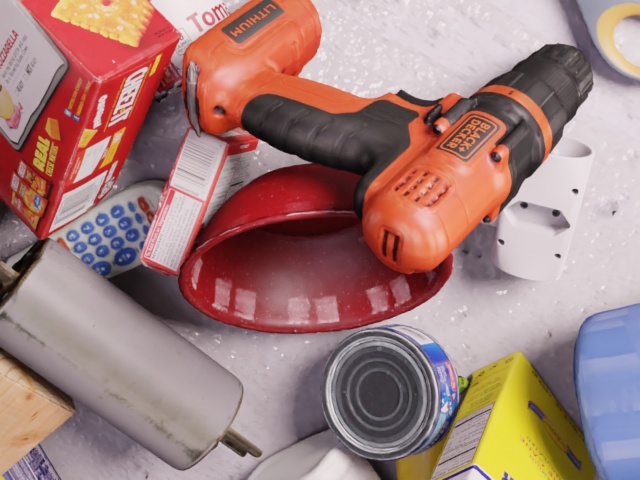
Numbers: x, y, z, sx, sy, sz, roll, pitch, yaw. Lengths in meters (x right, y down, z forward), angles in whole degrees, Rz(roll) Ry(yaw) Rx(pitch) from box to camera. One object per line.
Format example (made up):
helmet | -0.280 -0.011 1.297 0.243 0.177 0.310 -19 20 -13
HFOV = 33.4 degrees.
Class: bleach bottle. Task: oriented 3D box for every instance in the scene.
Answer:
bleach bottle | 0.051 0.252 0.746 0.103 0.068 0.251 -31 102 34

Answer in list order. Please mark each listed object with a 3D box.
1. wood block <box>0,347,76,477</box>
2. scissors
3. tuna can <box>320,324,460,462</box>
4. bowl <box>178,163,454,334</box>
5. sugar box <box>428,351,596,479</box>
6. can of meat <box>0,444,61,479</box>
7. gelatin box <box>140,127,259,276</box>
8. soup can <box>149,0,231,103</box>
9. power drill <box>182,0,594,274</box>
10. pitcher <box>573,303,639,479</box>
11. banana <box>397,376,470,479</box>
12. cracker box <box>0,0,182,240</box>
wood block | -0.282 0.136 0.743 0.206 0.091 0.090 -40 132 9
scissors | 0.126 -0.140 0.585 0.202 0.016 0.096 9 114 15
tuna can | 0.044 0.097 0.682 0.086 0.033 0.086 -1 89 29
bowl | -0.004 0.001 0.638 0.162 0.055 0.162 -4 152 -2
sugar box | 0.111 0.147 0.618 0.048 0.176 0.093 -35 97 27
can of meat | -0.256 0.185 0.825 0.102 0.057 0.084 -24 101 25
gelatin box | -0.073 -0.026 0.655 0.030 0.073 0.089 24 102 8
soup can | -0.097 -0.141 0.629 0.069 0.068 0.102 -28 101 26
power drill | 0.034 -0.078 0.578 0.188 0.184 0.057 27 140 26
pitcher | 0.265 0.061 0.570 0.243 0.149 0.145 -13 122 26
banana | 0.097 0.189 0.719 0.070 0.037 0.198 -16 106 24
cracker box | -0.193 -0.129 0.621 0.214 0.072 0.164 46 142 7
